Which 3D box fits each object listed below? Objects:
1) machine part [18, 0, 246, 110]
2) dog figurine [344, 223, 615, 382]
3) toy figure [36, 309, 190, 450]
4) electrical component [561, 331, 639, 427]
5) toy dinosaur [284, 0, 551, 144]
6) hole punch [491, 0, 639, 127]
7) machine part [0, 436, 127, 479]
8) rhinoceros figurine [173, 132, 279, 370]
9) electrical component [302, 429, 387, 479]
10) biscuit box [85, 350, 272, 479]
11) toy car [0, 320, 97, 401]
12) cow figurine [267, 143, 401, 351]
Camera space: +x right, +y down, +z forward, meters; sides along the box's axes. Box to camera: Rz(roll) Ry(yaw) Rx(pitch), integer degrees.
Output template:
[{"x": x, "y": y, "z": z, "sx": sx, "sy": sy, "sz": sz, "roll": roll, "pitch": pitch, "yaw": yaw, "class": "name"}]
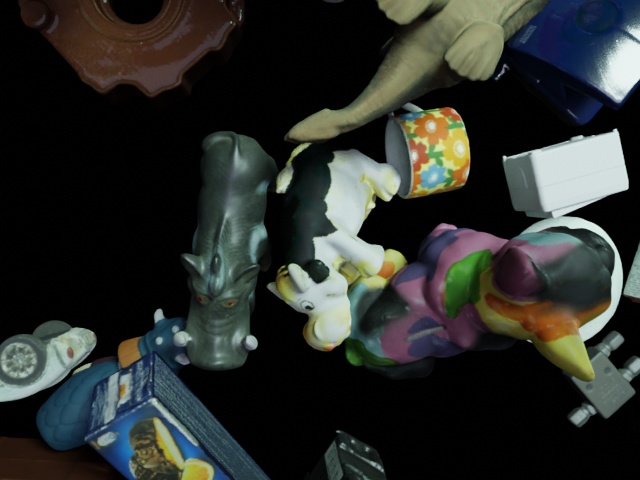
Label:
[{"x": -0.151, "y": -0.200, "z": 0.444, "sx": 0.179, "sy": 0.056, "sz": 0.179, "roll": -1, "pitch": 95, "yaw": -7, "class": "machine part"}, {"x": 0.108, "y": 0.052, "z": 0.408, "sx": 0.191, "sy": 0.219, "sz": 0.108, "roll": -29, "pitch": 94, "yaw": -3, "class": "dog figurine"}, {"x": -0.170, "y": 0.119, "z": 0.467, "sx": 0.154, "sy": 0.058, "sz": 0.064, "roll": -35, "pitch": 92, "yaw": -2, "class": "toy figure"}, {"x": 0.272, "y": 0.138, "z": 0.528, "sx": 0.094, "sy": 0.021, "sz": 0.063, "roll": -43, "pitch": 97, "yaw": 0, "class": "electrical component"}, {"x": 0.154, "y": -0.224, "z": 0.397, "sx": 0.471, "sy": 0.198, "sz": 0.105, "roll": -41, "pitch": 98, "yaw": 1, "class": "toy dinosaur"}, {"x": 0.236, "y": -0.175, "z": 0.468, "sx": 0.116, "sy": 0.092, "sz": 0.142, "roll": 39, "pitch": 94, "yaw": -4, "class": "hole punch"}, {"x": -0.251, "y": 0.279, "z": 0.460, "sx": 0.201, "sy": 0.087, "sz": 0.201, "roll": 5, "pitch": 96, "yaw": -5, "class": "machine part"}, {"x": -0.073, "y": 0.009, "z": 0.442, "sx": 0.073, "sy": 0.112, "sz": 0.190, "roll": 7, "pitch": 86, "yaw": -8, "class": "rhinoceros figurine"}, {"x": 0.008, "y": 0.249, "z": 0.466, "sx": 0.058, "sy": 0.115, "sz": 0.134, "roll": 32, "pitch": 91, "yaw": -3, "class": "electrical component"}, {"x": -0.104, "y": 0.187, "z": 0.445, "sx": 0.059, "sy": 0.063, "sz": 0.202, "roll": -31, "pitch": 118, "yaw": -1, "class": "biscuit box"}, {"x": -0.288, "y": 0.117, "z": 0.448, "sx": 0.202, "sy": 0.073, "sz": 0.056, "roll": -17, "pitch": 93, "yaw": -3, "class": "toy car"}, {"x": 0.000, "y": -0.001, "z": 0.431, "sx": 0.098, "sy": 0.068, "sz": 0.167, "roll": 26, "pitch": 60, "yaw": -16, "class": "cow figurine"}]
